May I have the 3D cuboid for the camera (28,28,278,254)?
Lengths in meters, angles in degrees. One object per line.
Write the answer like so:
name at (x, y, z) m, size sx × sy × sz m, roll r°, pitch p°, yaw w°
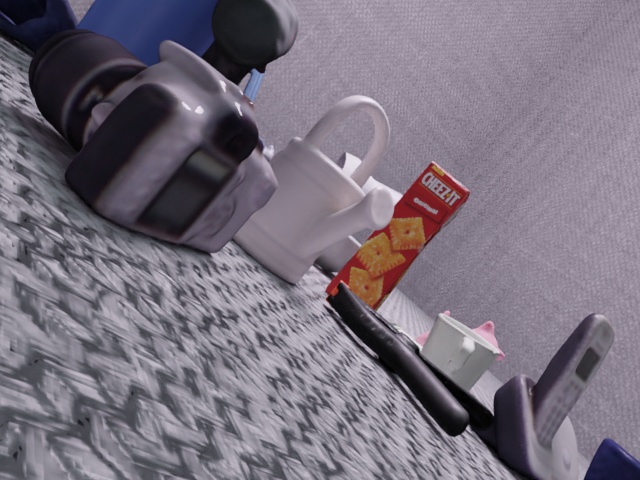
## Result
camera at (-0.105, -0.075, 0.369) m, size 0.136 × 0.100 × 0.143 m, roll 41°, pitch 3°, yaw 18°

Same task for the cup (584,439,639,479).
cup at (0.373, 0.318, 0.708) m, size 0.118 × 0.095 × 0.091 m, roll 40°, pitch 3°, yaw -10°

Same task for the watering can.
watering can at (0.005, -0.055, 0.576) m, size 0.172 × 0.194 × 0.101 m, roll 42°, pitch 3°, yaw 24°

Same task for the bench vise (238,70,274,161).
bench vise at (-0.162, -0.249, 1.121) m, size 0.208 × 0.219 × 0.121 m, roll 39°, pitch 3°, yaw -27°

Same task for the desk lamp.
desk lamp at (0.069, -0.055, 1.253) m, size 0.204 × 0.213 × 0.118 m, roll 40°, pitch 3°, yaw -14°

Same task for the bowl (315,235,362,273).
bowl at (0.009, 0.003, 0.963) m, size 0.167 × 0.074 × 0.167 m, roll 41°, pitch 3°, yaw -2°

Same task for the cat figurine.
cat figurine at (0.247, 0.178, 0.983) m, size 0.127 × 0.117 × 0.067 m, roll 42°, pitch 3°, yaw 23°

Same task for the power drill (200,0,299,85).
power drill at (-0.096, -0.147, 0.520) m, size 0.076 × 0.208 × 0.229 m, roll 40°, pitch 3°, yaw -16°

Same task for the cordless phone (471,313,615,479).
cordless phone at (0.272, 0.178, 0.625) m, size 0.148 × 0.185 × 0.093 m, roll 38°, pitch 3°, yaw -40°

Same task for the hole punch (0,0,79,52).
hole punch at (-0.305, -0.255, 0.619) m, size 0.108 × 0.091 × 0.101 m, roll 42°, pitch 3°, yaw 28°
